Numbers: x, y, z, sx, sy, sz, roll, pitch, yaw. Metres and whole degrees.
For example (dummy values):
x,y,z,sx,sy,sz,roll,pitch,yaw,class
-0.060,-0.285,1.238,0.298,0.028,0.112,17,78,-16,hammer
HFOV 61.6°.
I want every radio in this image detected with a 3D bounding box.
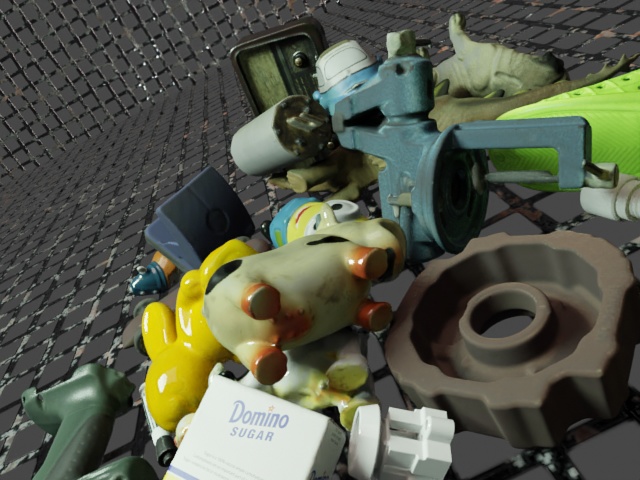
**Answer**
x,y,z,sx,sy,sz,roll,pitch,yaw,class
-0.026,-0.200,0.797,0.131,0.229,0.073,-17,30,12,radio

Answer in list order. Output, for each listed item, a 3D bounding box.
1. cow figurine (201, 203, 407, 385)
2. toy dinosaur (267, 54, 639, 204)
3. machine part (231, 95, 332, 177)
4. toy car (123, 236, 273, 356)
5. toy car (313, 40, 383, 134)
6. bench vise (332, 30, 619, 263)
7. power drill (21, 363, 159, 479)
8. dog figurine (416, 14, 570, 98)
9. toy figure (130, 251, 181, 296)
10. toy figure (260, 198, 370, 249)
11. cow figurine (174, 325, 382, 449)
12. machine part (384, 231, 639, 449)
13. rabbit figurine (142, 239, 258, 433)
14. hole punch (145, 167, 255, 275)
x,y,z,sx,sy,sz,roll,pitch,yaw,class
-0.004,0.030,0.437,0.195,0.085,0.127,-21,24,-34,cow figurine
0.121,-0.123,0.661,0.472,0.105,0.198,-7,35,37,toy dinosaur
-0.055,-0.129,0.696,0.079,0.079,0.243,-41,15,-22,machine part
-0.141,0.067,0.636,0.202,0.053,0.089,-36,28,-7,toy car
0.037,-0.196,0.679,0.109,0.102,0.162,-29,13,10,toy car
0.132,-0.081,0.480,0.241,0.223,0.129,6,11,39,bench vise
-0.246,0.213,0.464,0.232,0.085,0.207,-25,24,3,power drill
0.215,-0.197,0.728,0.172,0.121,0.191,-55,41,21,dog figurine
-0.203,0.026,0.752,0.058,0.064,0.154,7,41,26,toy figure
0.001,-0.005,0.603,0.180,0.089,0.082,7,72,62,toy figure
-0.036,0.120,0.440,0.167,0.068,0.098,-20,23,8,cow figurine
0.137,0.065,0.390,0.179,0.056,0.179,-23,28,13,machine part
-0.113,0.093,0.515,0.163,0.121,0.173,3,59,48,rabbit figurine
-0.153,-0.020,0.711,0.142,0.116,0.092,-51,1,-40,hole punch
